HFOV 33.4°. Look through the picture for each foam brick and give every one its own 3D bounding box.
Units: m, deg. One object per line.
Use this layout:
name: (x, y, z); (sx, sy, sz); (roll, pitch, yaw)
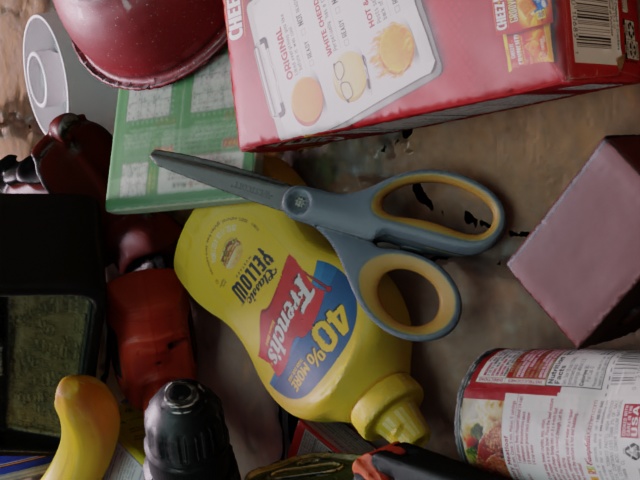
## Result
foam brick: (0.130, 0.000, 0.460); (0.051, 0.052, 0.078); (52, 130, 28)

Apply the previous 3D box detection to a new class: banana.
banana: (-0.163, 0.143, 0.701); (0.037, 0.069, 0.198); (38, 129, 11)

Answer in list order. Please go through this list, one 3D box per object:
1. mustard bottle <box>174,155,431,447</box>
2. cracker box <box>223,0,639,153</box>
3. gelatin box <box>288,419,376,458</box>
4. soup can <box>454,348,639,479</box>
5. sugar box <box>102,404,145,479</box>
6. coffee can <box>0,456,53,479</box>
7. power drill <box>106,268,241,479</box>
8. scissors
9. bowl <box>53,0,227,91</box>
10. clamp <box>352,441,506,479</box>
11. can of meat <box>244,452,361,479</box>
mustard bottle: (-0.004, 0.044, 0.599); (0.192, 0.058, 0.096); (48, 113, 30)
cracker box: (0.043, -0.138, 0.520); (0.214, 0.071, 0.164); (-6, 90, 47)
gelatin box: (0.016, 0.154, 0.614); (0.089, 0.030, 0.073); (32, 116, 38)
soup can: (0.120, 0.082, 0.470); (0.102, 0.068, 0.068); (-5, 91, 46)
sugar box: (-0.099, 0.196, 0.729); (0.176, 0.048, 0.093); (33, 117, 36)
coffee can: (-0.259, 0.120, 0.843); (0.103, 0.102, 0.140); (-18, 82, 46)
power drill: (-0.087, 0.103, 0.625); (0.188, 0.057, 0.184); (-113, 19, -48)
scissors: (-0.004, 0.001, 0.559); (0.202, 0.016, 0.096); (2, 84, 20)
bowl: (-0.108, -0.173, 0.630); (0.162, 0.055, 0.162); (-9, 73, 30)
clamp: (0.083, 0.179, 0.458); (0.210, 0.036, 0.165); (43, 116, 26)
can of meat: (0.012, 0.159, 0.553); (0.102, 0.057, 0.084); (-9, 91, 50)
